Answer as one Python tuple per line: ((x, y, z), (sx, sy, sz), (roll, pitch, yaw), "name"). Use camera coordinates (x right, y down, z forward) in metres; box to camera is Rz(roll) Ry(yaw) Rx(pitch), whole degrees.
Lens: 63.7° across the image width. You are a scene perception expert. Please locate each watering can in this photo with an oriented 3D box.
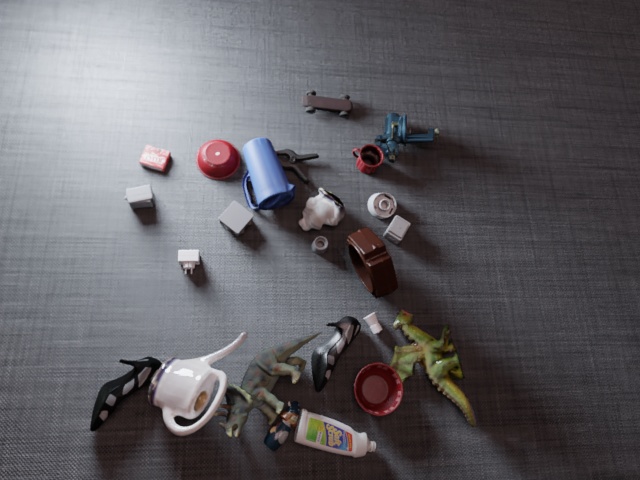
((-0.372, 0.410, 1.553), (0.225, 0.101, 0.356), (11, 50, 18), "watering can")

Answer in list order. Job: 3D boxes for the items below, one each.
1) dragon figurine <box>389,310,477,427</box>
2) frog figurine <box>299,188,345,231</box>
((0.348, 0.424, 1.702), (0.242, 0.120, 0.417), (-14, 71, 4), "dragon figurine")
((0.006, -0.092, 1.828), (0.137, 0.124, 0.158), (36, 106, -5), "frog figurine")
